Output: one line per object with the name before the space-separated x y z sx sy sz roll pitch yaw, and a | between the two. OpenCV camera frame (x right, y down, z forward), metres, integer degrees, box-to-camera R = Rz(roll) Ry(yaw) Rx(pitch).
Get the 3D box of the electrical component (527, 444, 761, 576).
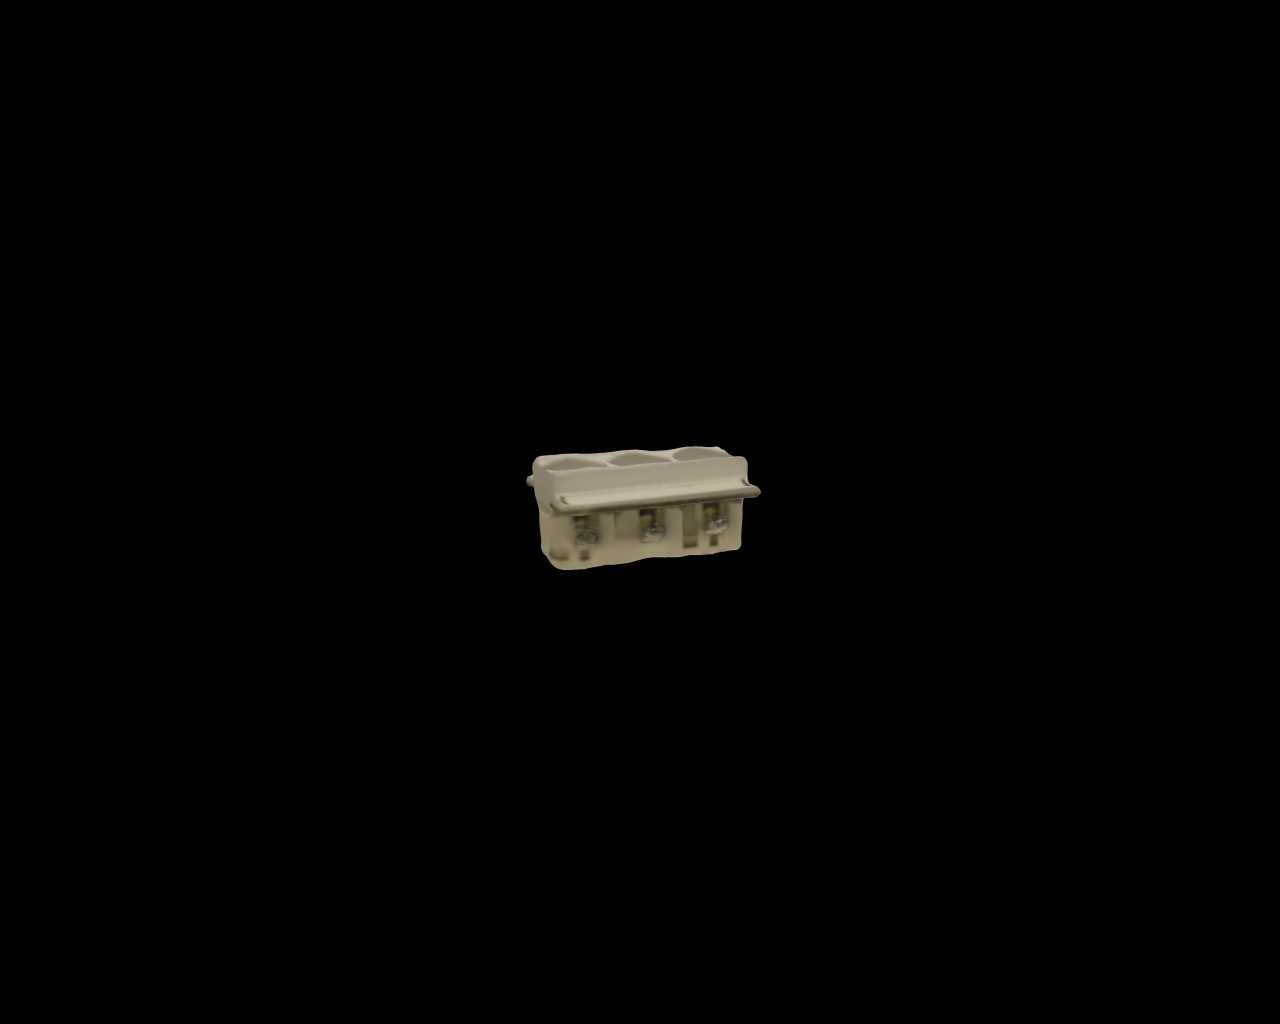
electrical component | 0.001 -0.003 0.650 0.121 0.063 0.079 -5 16 -18
